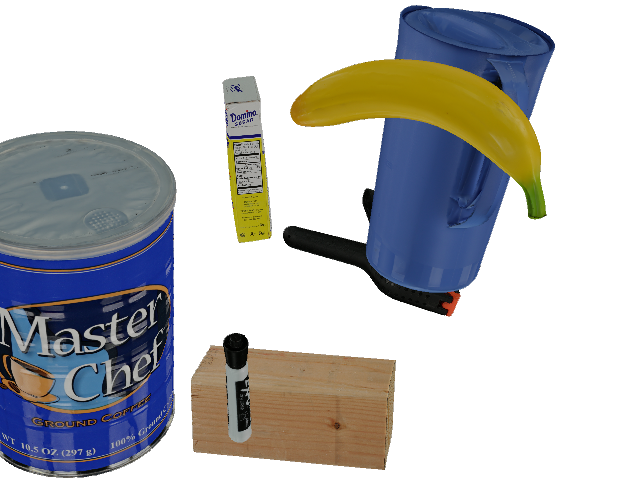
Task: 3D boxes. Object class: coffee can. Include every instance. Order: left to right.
[{"bbox_3d":[-0.123,0.031,0.529,0.103,0.140,0.103,4,34,-3],"label":"coffee can"}]

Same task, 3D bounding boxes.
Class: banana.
[{"bbox_3d":[0.061,-0.078,0.665,0.198,0.070,0.037,26,10,35],"label":"banana"}]

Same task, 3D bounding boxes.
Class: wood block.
[{"bbox_3d":[-0.027,0.178,1.146,0.206,0.091,0.090,4,20,8],"label":"wood block"}]

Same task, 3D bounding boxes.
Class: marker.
[{"bbox_3d":[-0.064,0.115,0.828,0.020,0.121,0.020,1,45,-1],"label":"marker"}]

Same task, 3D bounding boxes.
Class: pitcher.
[{"bbox_3d":[0.116,-0.074,0.942,0.145,0.243,0.149,22,29,22],"label":"pitcher"}]

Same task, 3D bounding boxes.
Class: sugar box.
[{"bbox_3d":[-0.088,-0.096,1.261,0.048,0.176,0.093,-8,26,-4],"label":"sugar box"}]

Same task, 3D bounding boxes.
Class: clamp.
[{"bbox_3d":[0.069,0.020,1.246,0.164,0.036,0.210,-21,51,-38],"label":"clamp"}]
